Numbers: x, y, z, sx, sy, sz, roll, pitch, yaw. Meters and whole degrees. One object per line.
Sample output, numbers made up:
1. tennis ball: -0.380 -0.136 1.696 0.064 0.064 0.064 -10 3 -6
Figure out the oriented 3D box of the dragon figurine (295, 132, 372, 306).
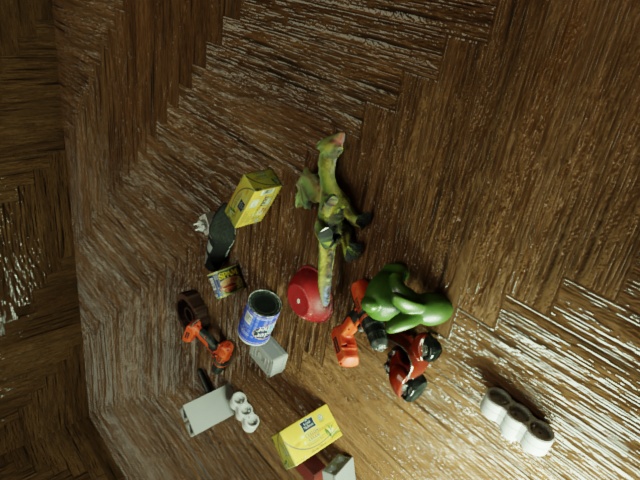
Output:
1. dragon figurine: 0.004 -0.063 1.248 0.122 0.402 0.247 -1 34 -27
